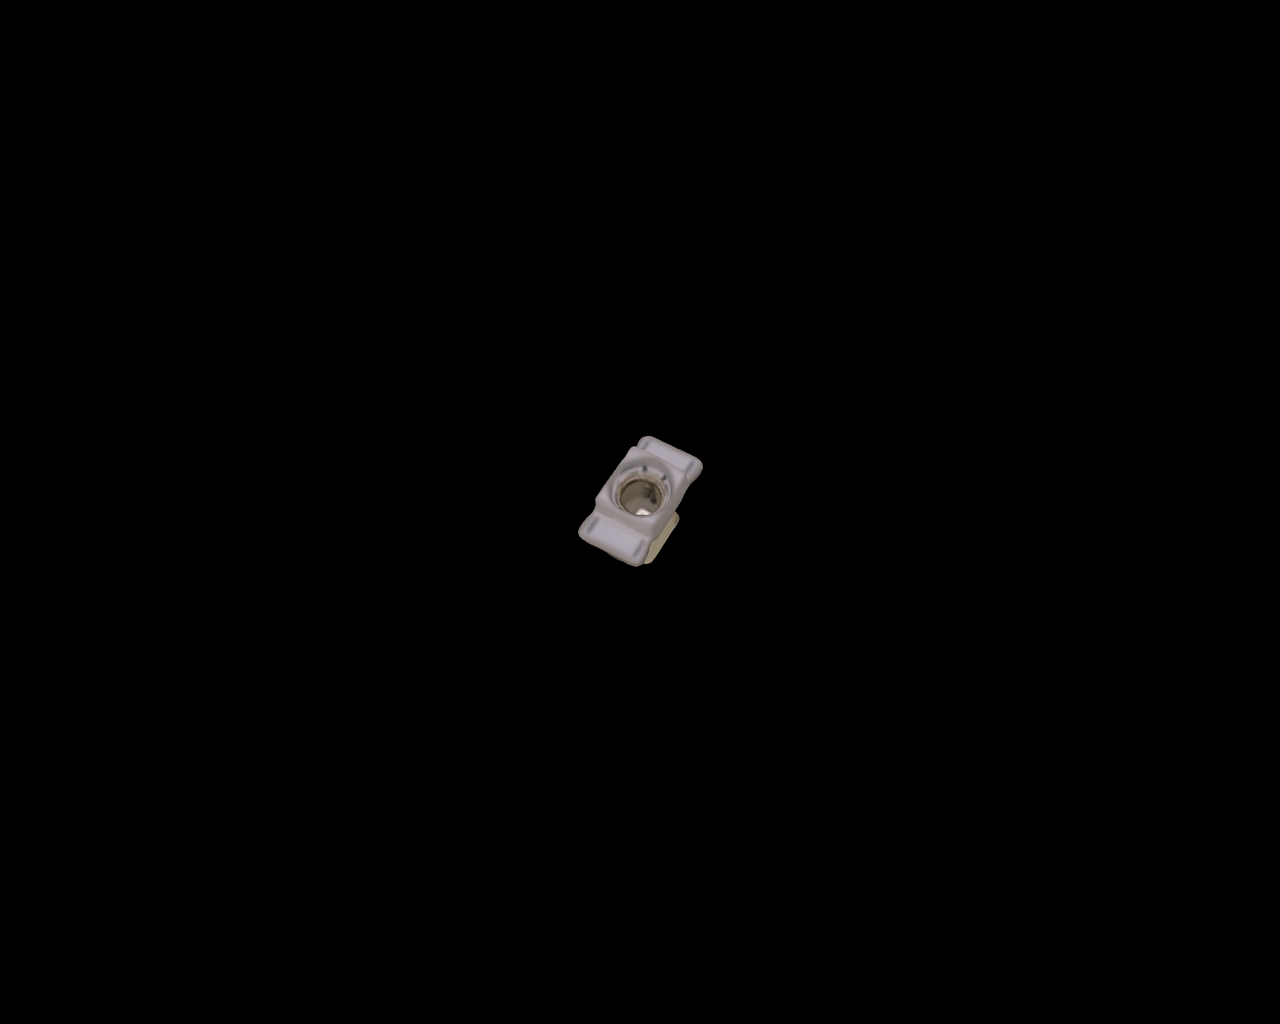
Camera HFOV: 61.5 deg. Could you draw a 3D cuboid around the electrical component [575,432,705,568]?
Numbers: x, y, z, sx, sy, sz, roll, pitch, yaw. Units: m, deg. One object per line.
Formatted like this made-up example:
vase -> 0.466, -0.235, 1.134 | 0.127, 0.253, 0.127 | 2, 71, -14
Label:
electrical component -> 0.001, -0.003, 0.650 | 0.042, 0.081, 0.063 | 29, -24, 14
